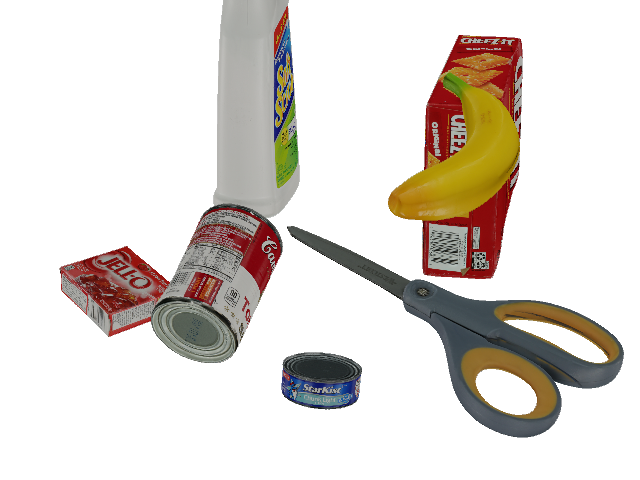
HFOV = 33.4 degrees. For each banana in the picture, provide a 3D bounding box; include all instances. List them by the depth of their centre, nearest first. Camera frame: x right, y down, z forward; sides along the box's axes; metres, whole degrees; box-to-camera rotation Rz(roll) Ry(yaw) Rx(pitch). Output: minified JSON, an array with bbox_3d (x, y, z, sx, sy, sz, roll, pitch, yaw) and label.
[{"bbox_3d":[0.099,-0.057,0.728,0.070,0.037,0.197,13,33,10],"label":"banana"}]

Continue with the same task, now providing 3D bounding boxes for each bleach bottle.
[{"bbox_3d":[-0.059,-0.153,0.955,0.068,0.251,0.102,8,29,15],"label":"bleach bottle"}]

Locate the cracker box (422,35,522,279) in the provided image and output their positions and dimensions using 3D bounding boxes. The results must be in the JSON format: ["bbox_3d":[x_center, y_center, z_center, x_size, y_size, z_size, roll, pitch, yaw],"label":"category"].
[{"bbox_3d":[0.146,-0.084,0.994,0.072,0.164,0.213,5,27,14],"label":"cracker box"}]

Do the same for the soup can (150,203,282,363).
[{"bbox_3d":[-0.076,0.031,0.787,0.069,0.068,0.102,0,43,24],"label":"soup can"}]

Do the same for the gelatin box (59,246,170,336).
[{"bbox_3d":[-0.186,0.044,0.980,0.073,0.030,0.089,-19,40,-36],"label":"gelatin box"}]

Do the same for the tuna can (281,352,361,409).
[{"bbox_3d":[0.001,0.151,1.149,0.086,0.034,0.086,5,14,-1],"label":"tuna can"}]

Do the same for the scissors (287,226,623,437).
[{"bbox_3d":[0.053,0.045,0.556,0.202,0.016,0.096,16,42,20],"label":"scissors"}]
